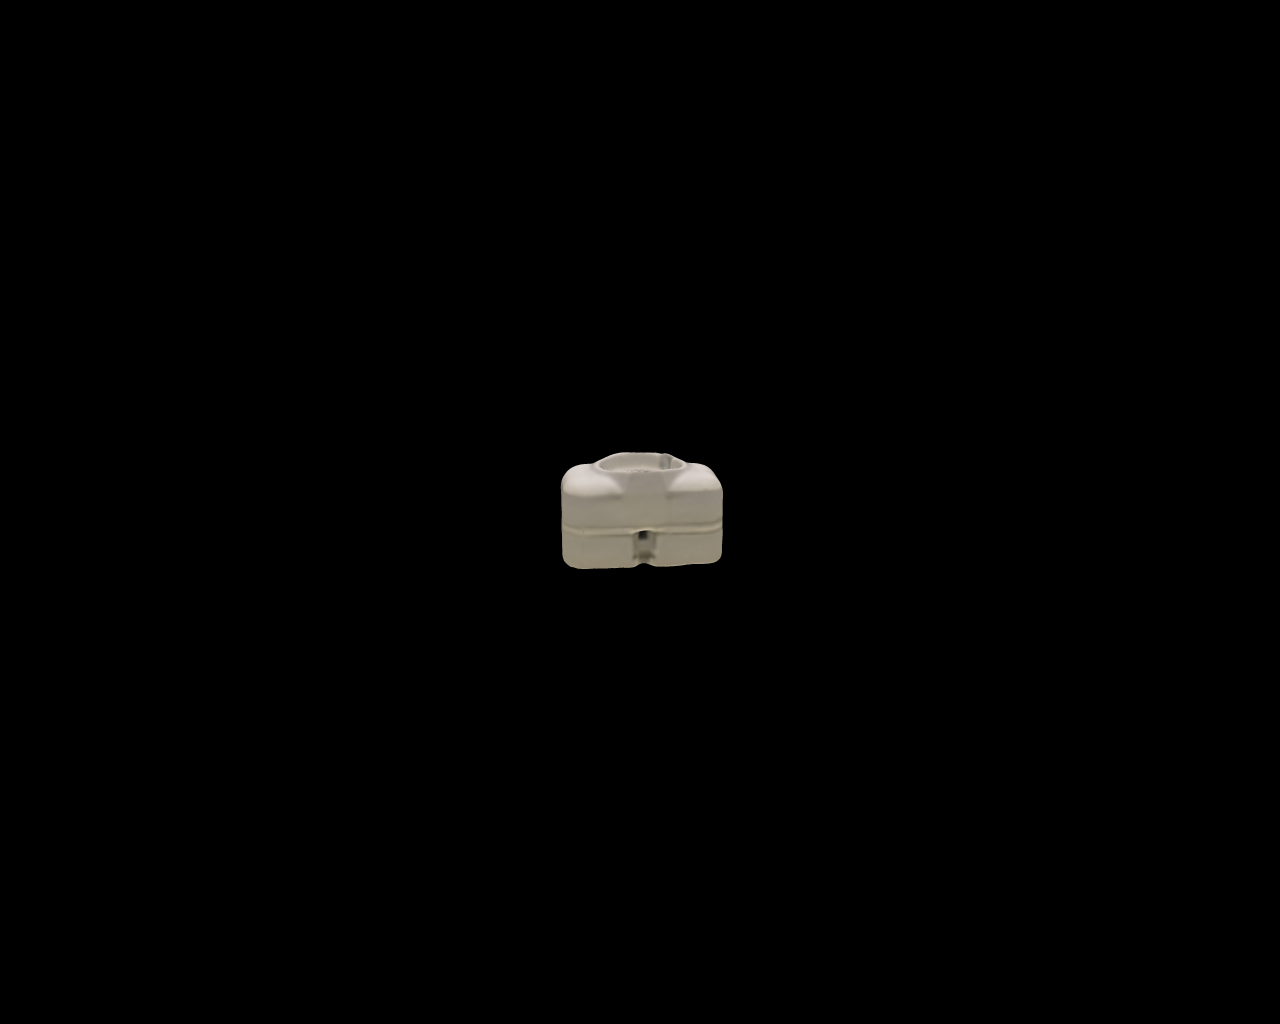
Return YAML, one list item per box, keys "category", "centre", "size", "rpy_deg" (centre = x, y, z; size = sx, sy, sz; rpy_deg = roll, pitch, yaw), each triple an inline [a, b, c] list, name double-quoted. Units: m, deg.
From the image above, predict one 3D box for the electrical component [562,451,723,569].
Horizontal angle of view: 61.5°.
- category: "electrical component"
  centre: [0.001, -0.003, 0.650]
  size: [0.095, 0.059, 0.054]
  rpy_deg: [-1, 16, -5]
